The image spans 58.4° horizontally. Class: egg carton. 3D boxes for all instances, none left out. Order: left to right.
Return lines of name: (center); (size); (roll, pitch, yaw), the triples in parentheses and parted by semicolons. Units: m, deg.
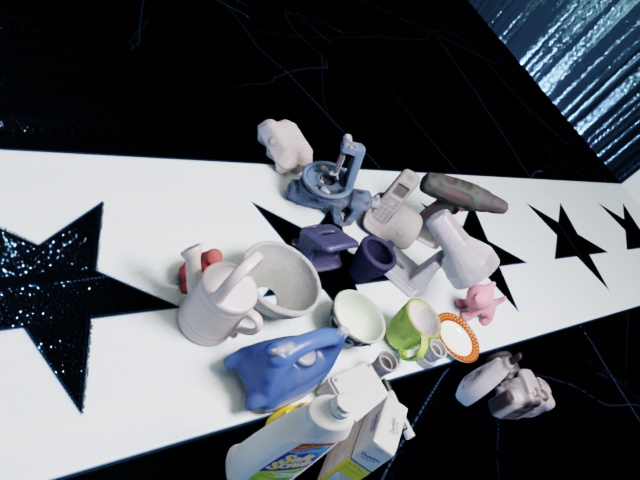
egg carton: (-0.086, -0.228, 1.384); (0.107, 0.069, 0.150); (-11, 61, -44)

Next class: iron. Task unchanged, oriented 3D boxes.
iron: (-0.026, 0.191, 0.978); (0.259, 0.141, 0.118); (-12, 61, -45)

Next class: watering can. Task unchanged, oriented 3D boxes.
watering can: (-0.159, 0.081, 0.933); (0.173, 0.193, 0.101); (29, 40, -13)

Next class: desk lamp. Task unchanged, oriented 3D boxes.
desk lamp: (0.266, 0.041, 1.300); (0.203, 0.213, 0.118); (40, 39, 0)

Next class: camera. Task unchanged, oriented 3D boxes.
camera: (0.437, 0.316, 1.269); (0.144, 0.100, 0.136); (11, 47, -32)

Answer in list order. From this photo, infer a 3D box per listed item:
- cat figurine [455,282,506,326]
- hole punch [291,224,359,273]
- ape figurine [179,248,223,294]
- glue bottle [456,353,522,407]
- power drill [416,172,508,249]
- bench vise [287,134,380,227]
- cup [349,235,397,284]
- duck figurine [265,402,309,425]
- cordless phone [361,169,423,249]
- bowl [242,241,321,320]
cat figurine: (0.394, 0.146, 1.381); (0.128, 0.117, 0.067); (12, 47, -31)
hole punch: (0.011, 0.004, 1.226); (0.109, 0.091, 0.101); (-10, 60, -44)
ape figurine: (-0.202, 0.048, 1.011); (0.078, 0.092, 0.076); (29, 40, -14)
glue bottle: (0.353, 0.277, 1.180); (0.037, 0.173, 0.078); (42, 39, 2)
power drill: (0.331, -0.074, 1.466); (0.230, 0.208, 0.075); (26, 41, -18)
bench vise: (0.056, -0.143, 1.299); (0.208, 0.219, 0.121); (7, 49, -35)
cup: (0.113, 0.046, 1.266); (0.091, 0.094, 0.118); (47, 39, 9)
duck figurine: (-0.026, 0.293, 0.926); (0.105, 0.086, 0.077); (10, 48, -33)
cordless phone: (0.201, -0.076, 1.381); (0.148, 0.184, 0.094); (28, 40, -15)
bowl: (-0.085, 0.087, 1.082); (0.168, 0.074, 0.167); (22, 42, -21)
